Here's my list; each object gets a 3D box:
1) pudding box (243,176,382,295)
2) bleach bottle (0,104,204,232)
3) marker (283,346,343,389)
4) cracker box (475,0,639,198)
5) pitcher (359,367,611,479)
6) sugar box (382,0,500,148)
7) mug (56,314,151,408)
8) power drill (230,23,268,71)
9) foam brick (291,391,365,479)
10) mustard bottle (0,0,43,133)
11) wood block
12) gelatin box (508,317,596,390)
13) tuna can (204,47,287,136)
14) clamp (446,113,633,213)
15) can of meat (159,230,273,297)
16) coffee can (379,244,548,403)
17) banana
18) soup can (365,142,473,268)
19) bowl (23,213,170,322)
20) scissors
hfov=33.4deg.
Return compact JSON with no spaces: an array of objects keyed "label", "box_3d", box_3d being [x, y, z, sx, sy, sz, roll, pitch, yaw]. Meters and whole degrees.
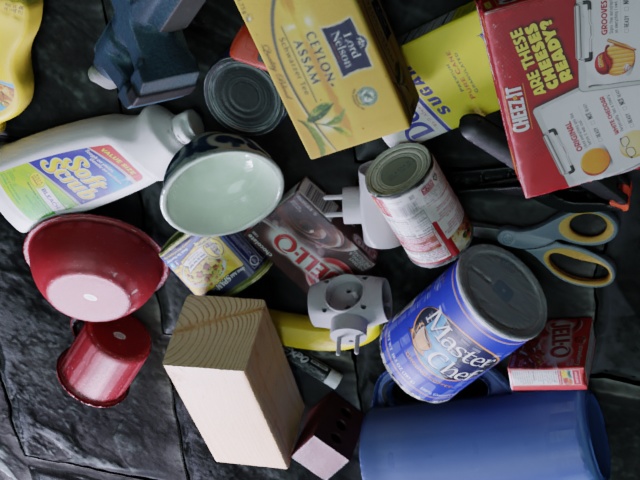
[{"label":"pudding box","box_3d":[-0.007,0.001,1.090,0.113,0.039,0.090,45,126,-11]},{"label":"bleach bottle","box_3d":[-0.232,-0.088,1.104,0.251,0.068,0.102,-18,117,27]},{"label":"marker","box_3d":[-0.030,0.128,1.196,0.121,0.020,0.020,31,127,-1]},{"label":"cracker box","box_3d":[0.245,-0.143,0.843,0.214,0.072,0.164,-15,117,7]},{"label":"pitcher","box_3d":[0.170,0.212,1.118,0.243,0.145,0.149,-13,129,24]},{"label":"sugar box","box_3d":[0.118,-0.150,0.939,0.176,0.048,0.093,-23,112,30]},{"label":"mug","box_3d":[-0.254,0.125,1.245,0.117,0.093,0.082,54,126,26]},{"label":"power drill","box_3d":[-0.026,-0.239,0.927,0.184,0.057,0.188,20,127,7]},{"label":"foam brick","box_3d":[0.011,0.221,1.206,0.053,0.078,0.051,36,126,-7]},{"label":"mustard bottle","box_3d":[-0.336,-0.178,1.084,0.096,0.058,0.192,22,127,7]},{"label":"wood block","box_3d":[-0.087,0.157,1.153,0.091,0.090,0.206,3,142,17]},{"label":"gelatin box","box_3d":[0.227,0.110,1.041,0.073,0.089,0.030,-4,118,23]},{"label":"tuna can","box_3d":[-0.067,-0.143,1.020,0.086,0.033,0.086,10,125,14]},{"label":"clamp","box_3d":[0.193,-0.064,0.952,0.171,0.039,0.120,8,159,12]},{"label":"can of meat","box_3d":[-0.110,0.016,1.128,0.102,0.057,0.084,-34,104,34]},{"label":"coffee can","box_3d":[0.138,0.083,1.040,0.103,0.102,0.141,37,134,-6]},{"label":"banana","box_3d":[-0.012,0.090,1.150,0.198,0.037,0.069,-1,130,24]},{"label":"soup can","box_3d":[0.091,-0.032,0.981,0.069,0.068,0.102,-11,135,27]},{"label":"bowl","box_3d":[-0.248,0.042,1.164,0.162,0.055,0.162,2,142,2]},{"label":"scissors","box_3d":[0.194,-0.016,1.017,0.202,0.016,0.096,24,126,4]}]
